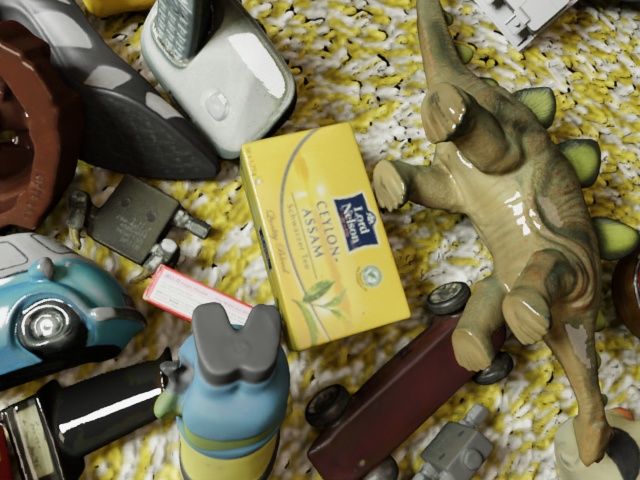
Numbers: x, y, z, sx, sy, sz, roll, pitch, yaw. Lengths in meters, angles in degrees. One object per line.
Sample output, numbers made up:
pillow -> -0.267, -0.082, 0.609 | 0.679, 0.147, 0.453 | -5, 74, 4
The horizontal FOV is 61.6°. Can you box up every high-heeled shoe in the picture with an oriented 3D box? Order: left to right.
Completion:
high-heeled shoe -> -0.187, -0.149, 0.461 | 0.248, 0.086, 0.145 | 29, 43, -21

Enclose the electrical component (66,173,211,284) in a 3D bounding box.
electrical component -> -0.151, -0.011, 0.434 | 0.102, 0.045, 0.078 | 35, 76, -1

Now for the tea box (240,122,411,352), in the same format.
tea box -> -0.001, -0.001, 0.448 | 0.098, 0.068, 0.169 | -16, 81, -13

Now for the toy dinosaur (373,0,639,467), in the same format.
toy dinosaur -> 0.146, -0.060, 0.446 | 0.198, 0.105, 0.471 | -7, 74, -38

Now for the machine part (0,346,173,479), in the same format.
machine part -> -0.168, 0.131, 0.402 | 0.139, 0.039, 0.084 | -26, 75, -1

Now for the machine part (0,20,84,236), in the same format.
machine part -> -0.259, -0.083, 0.380 | 0.179, 0.056, 0.179 | 0, 119, 0

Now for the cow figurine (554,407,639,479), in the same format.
cow figurine -> 0.233, 0.239, 0.432 | 0.127, 0.085, 0.195 | 0, 81, -16

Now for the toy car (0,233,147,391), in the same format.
toy car -> -0.215, 0.050, 0.385 | 0.162, 0.109, 0.103 | -17, 75, -5

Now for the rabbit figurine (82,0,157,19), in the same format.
rabbit figurine -> -0.134, -0.270, 0.422 | 0.162, 0.173, 0.122 | 3, 67, -5

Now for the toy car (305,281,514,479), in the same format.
toy car -> 0.074, 0.119, 0.444 | 0.202, 0.053, 0.089 | -38, 104, -15

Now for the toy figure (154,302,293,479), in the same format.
toy figure -> -0.063, 0.116, 0.362 | 0.082, 0.180, 0.089 | 20, 50, 5

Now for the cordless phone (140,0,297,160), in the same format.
cordless phone -> -0.072, -0.159, 0.408 | 0.089, 0.184, 0.146 | -36, 86, -20

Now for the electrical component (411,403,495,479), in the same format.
electrical component -> 0.111, 0.171, 0.434 | 0.094, 0.063, 0.021 | -43, 88, -16

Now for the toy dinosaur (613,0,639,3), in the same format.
toy dinosaur -> 0.301, -0.312, 0.547 | 0.405, 0.131, 0.192 | 13, 76, -1
